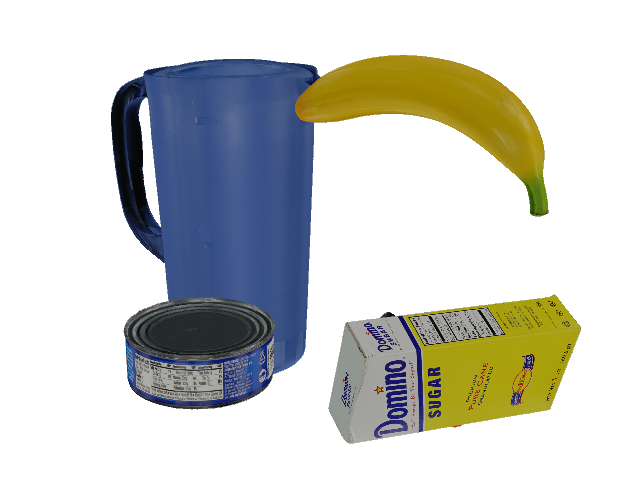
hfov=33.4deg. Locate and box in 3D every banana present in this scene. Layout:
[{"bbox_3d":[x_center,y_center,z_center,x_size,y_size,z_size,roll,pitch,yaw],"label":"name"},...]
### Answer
[{"bbox_3d":[0.063,-0.081,0.663,0.198,0.070,0.037,27,9,36],"label":"banana"}]

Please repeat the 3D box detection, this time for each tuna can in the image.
[{"bbox_3d":[-0.069,0.064,0.613,0.086,0.034,0.086,0,18,0],"label":"tuna can"}]

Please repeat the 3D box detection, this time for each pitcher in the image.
[{"bbox_3d":[-0.077,-0.021,0.846,0.144,0.243,0.149,-6,15,-23],"label":"pitcher"}]

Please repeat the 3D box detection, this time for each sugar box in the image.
[{"bbox_3d":[0.099,0.096,0.799,0.176,0.093,0.048,-8,40,-21],"label":"sugar box"}]

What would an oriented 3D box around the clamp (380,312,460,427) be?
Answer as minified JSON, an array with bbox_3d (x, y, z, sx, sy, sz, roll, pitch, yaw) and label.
[{"bbox_3d":[0.135,0.123,1.083,0.120,0.039,0.171,-8,34,-9],"label":"clamp"}]
